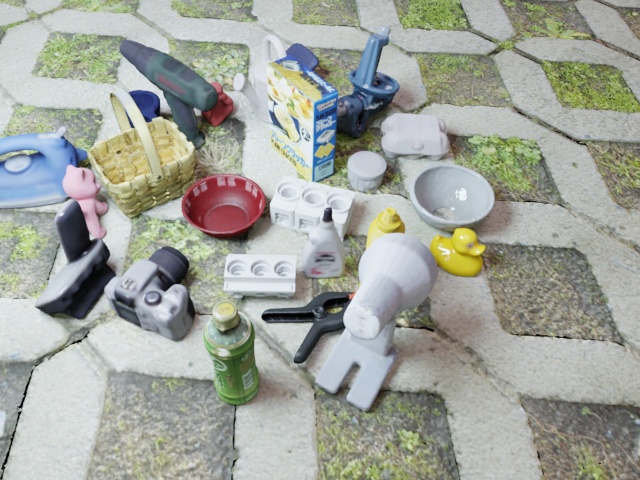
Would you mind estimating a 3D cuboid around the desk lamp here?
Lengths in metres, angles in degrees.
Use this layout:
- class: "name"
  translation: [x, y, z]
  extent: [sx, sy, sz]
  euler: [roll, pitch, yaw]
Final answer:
- class: "desk lamp"
  translation: [0.087, 0.121, 0.879]
  extent: [0.117, 0.214, 0.203]
  euler: [23, 53, 16]

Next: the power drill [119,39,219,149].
- class: "power drill"
  translation: [-0.315, -0.299, 1.217]
  extent: [0.229, 0.208, 0.076]
  euler: [24, 53, 17]

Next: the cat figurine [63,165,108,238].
- class: "cat figurine"
  translation: [-0.450, -0.081, 1.087]
  extent: [0.067, 0.118, 0.127]
  euler: [-8, 51, -9]

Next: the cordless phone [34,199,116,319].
- class: "cordless phone"
  translation: [-0.424, 0.030, 0.950]
  extent: [0.094, 0.185, 0.147]
  euler: [14, 51, 9]

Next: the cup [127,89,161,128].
- class: "cup"
  translation: [-0.381, -0.261, 1.255]
  extent: [0.092, 0.095, 0.117]
  euler: [-35, 59, -27]

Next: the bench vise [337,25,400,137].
- class: "bench vise"
  translation: [0.110, -0.347, 1.268]
  extent: [0.121, 0.220, 0.207]
  euler: [18, 52, 12]

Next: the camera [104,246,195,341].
- class: "camera"
  translation: [-0.271, 0.076, 0.974]
  extent: [0.143, 0.101, 0.137]
  euler: [21, 52, 15]

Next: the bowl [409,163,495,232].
- class: "bowl"
  translation: [0.256, -0.072, 1.139]
  extent: [0.167, 0.075, 0.167]
  euler: [1, 50, -1]

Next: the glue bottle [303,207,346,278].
- class: "glue bottle"
  translation: [0.009, 0.004, 1.000]
  extent: [0.078, 0.173, 0.037]
  euler: [-5, 50, -6]

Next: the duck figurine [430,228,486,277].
- class: "duck figurine"
  translation: [0.258, 0.011, 1.062]
  extent: [0.104, 0.086, 0.078]
  euler: [27, 54, 19]

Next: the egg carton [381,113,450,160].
- class: "egg carton"
  translation: [0.210, -0.228, 1.271]
  extent: [0.150, 0.069, 0.107]
  euler: [2, 50, -1]

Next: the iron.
- class: "iron"
  translation: [-0.596, -0.147, 1.120]
  extent: [0.258, 0.141, 0.118]
  euler: [-12, 52, -13]

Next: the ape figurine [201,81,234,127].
- class: "ape figurine"
  translation: [-0.238, -0.320, 1.314]
  extent: [0.078, 0.092, 0.076]
  euler: [-12, 52, -12]

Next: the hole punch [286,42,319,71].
- class: "hole punch"
  translation: [-0.063, -0.416, 1.403]
  extent: [0.101, 0.091, 0.108]
  euler: [-30, 57, -24]

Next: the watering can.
- class: "watering can"
  translation: [-0.107, -0.363, 1.289]
  extent: [0.100, 0.194, 0.173]
  euler: [32, 56, 22]
